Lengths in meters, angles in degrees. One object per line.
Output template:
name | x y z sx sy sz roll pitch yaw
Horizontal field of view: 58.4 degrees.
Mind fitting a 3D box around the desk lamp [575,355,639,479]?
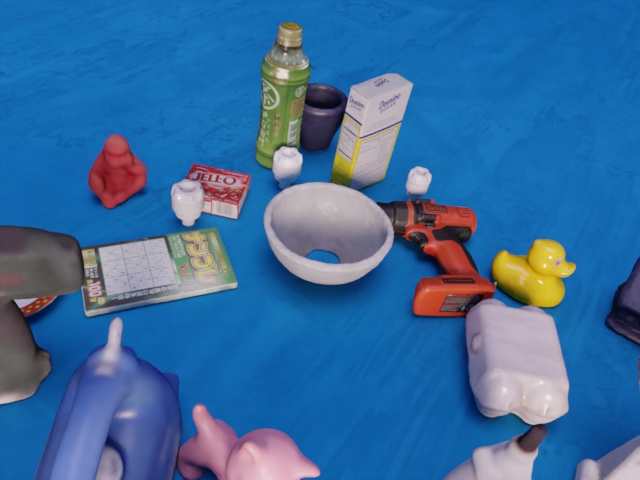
desk lamp | 0.325 0.196 0.512 0.117 0.213 0.203 25 45 15

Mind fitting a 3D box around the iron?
iron | -0.184 0.194 0.457 0.118 0.141 0.258 6 43 -6

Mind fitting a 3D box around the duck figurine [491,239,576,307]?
duck figurine | 0.289 0.033 0.768 0.104 0.086 0.078 24 45 13

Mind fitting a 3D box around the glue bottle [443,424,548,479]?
glue bottle | 0.155 0.205 0.496 0.078 0.173 0.037 6 43 -6

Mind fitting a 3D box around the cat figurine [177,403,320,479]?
cat figurine | -0.066 0.191 0.503 0.127 0.118 0.067 33 47 21

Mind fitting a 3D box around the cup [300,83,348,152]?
cup | -0.013 -0.202 0.943 0.092 0.095 0.117 -29 56 -34

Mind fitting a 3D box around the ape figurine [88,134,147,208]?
ape figurine | -0.277 -0.102 0.783 0.078 0.092 0.076 -3 45 -15

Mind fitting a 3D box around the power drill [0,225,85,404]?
power drill | -0.327 0.066 0.510 0.230 0.208 0.075 -10 47 -22

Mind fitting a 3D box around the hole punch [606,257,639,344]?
hole punch | 0.447 0.084 0.745 0.108 0.091 0.101 30 46 18

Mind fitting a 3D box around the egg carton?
egg carton | 0.221 0.136 0.659 0.107 0.069 0.150 10 43 -2

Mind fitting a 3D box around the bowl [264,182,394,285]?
bowl | 0.007 0.003 0.748 0.167 0.075 0.167 6 43 -6
